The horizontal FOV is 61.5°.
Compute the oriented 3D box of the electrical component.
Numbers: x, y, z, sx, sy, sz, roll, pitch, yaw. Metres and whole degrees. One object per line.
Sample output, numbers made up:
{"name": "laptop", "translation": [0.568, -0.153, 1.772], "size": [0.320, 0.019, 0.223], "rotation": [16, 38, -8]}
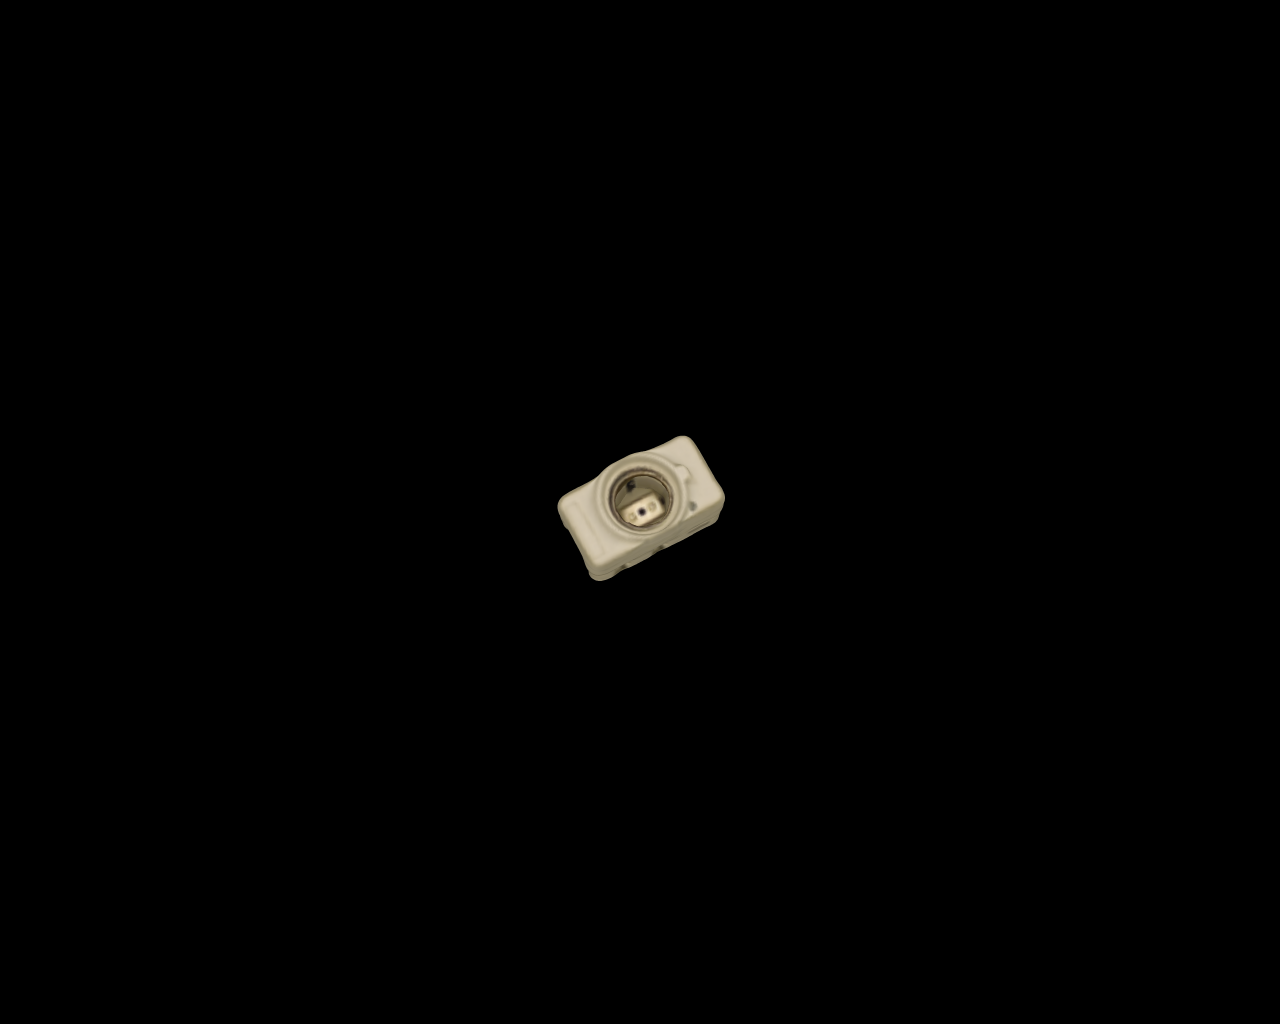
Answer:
{"name": "electrical component", "translation": [0.001, -0.003, 0.650], "size": [0.089, 0.050, 0.055], "rotation": [-27, -14, -7]}
